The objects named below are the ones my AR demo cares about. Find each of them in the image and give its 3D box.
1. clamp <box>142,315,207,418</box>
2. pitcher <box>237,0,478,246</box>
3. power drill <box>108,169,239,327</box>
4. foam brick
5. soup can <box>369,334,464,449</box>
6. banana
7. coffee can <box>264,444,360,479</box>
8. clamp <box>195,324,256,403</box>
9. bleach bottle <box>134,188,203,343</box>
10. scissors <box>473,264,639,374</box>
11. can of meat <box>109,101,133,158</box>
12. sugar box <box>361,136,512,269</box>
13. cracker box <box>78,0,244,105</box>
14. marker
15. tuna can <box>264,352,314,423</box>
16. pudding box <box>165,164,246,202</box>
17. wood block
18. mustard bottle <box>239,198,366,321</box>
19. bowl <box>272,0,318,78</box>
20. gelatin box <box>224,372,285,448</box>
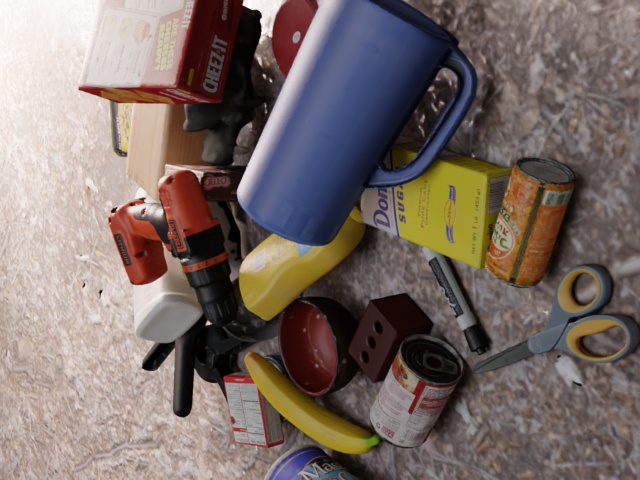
[{"bbox_3d":[-0.190,0.117,1.450,0.165,0.036,0.210,21,98,59],"label":"clamp"},{"bbox_3d":[0.027,-0.113,1.012,0.243,0.144,0.149,-62,33,19],"label":"pitcher"},{"bbox_3d":[-0.171,0.014,1.254,0.188,0.057,0.184,-6,103,54],"label":"power drill"},{"bbox_3d":[0.073,0.103,1.120,0.053,0.051,0.078,50,135,34],"label":"foam brick"},{"bbox_3d":[0.097,0.155,1.087,0.069,0.068,0.102,50,135,34],"label":"soup can"},{"bbox_3d":[-0.008,0.196,1.234,0.198,0.037,0.070,28,131,25],"label":"banana"},{"bbox_3d":[0.012,0.310,1.212,0.140,0.102,0.103,28,120,47],"label":"coffee can"},{"bbox_3d":[-0.130,0.168,1.414,0.172,0.039,0.120,6,88,58],"label":"clamp"},{"bbox_3d":[-0.212,0.007,1.430,0.103,0.068,0.251,-44,43,39],"label":"bleach bottle"},{"bbox_3d":[0.202,0.074,0.970,0.202,0.016,0.096,-10,89,54],"label":"scissors"},{"bbox_3d":[-0.244,-0.161,1.474,0.084,0.057,0.102,15,111,49],"label":"can of meat"},{"bbox_3d":[0.110,-0.041,1.039,0.176,0.048,0.093,21,116,48],"label":"sugar box"},{"bbox_3d":[-0.178,-0.239,1.203,0.214,0.072,0.164,8,85,48],"label":"cracker box"},{"bbox_3d":[0.134,0.058,1.053,0.020,0.020,0.121,-45,63,49],"label":"marker"},{"bbox_3d":[-0.046,0.180,1.314,0.086,0.033,0.086,18,113,50],"label":"tuna can"},{"bbox_3d":[-0.117,-0.069,1.277,0.090,0.113,0.039,16,102,51],"label":"pudding box"},{"bbox_3d":[-0.178,-0.163,1.356,0.090,0.090,0.206,39,128,41],"label":"wood block"},{"bbox_3d":[-0.007,0.002,1.166,0.192,0.058,0.096,-40,29,28],"label":"mustard bottle"},{"bbox_3d":[-0.004,-0.215,1.139,0.162,0.055,0.162,17,111,50],"label":"bowl"},{"bbox_3d":[-0.081,0.208,1.312,0.073,0.030,0.089,-8,93,52],"label":"gelatin box"}]
